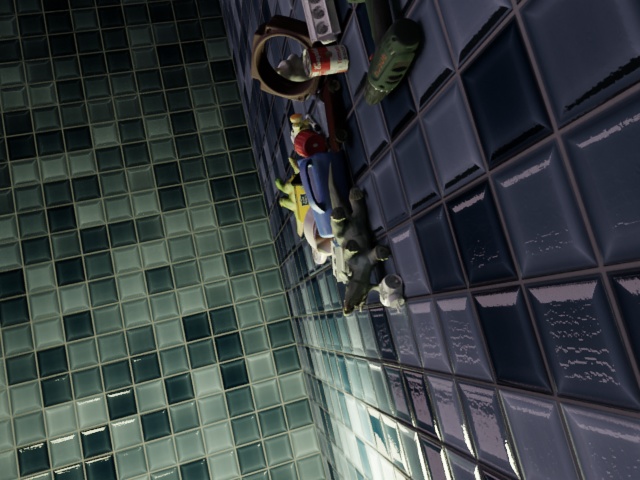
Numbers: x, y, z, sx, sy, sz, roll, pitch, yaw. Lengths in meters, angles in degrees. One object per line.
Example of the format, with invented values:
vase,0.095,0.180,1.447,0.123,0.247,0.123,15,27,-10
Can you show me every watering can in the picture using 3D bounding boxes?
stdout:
watering can,0.005,-0.085,1.689,0.226,0.104,0.345,-151,60,-72

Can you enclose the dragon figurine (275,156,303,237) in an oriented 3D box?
dragon figurine,-0.065,-0.146,1.973,0.246,0.123,0.402,44,152,55

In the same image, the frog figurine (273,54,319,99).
frog figurine,-0.084,-0.491,1.565,0.125,0.160,0.134,-118,21,-49
